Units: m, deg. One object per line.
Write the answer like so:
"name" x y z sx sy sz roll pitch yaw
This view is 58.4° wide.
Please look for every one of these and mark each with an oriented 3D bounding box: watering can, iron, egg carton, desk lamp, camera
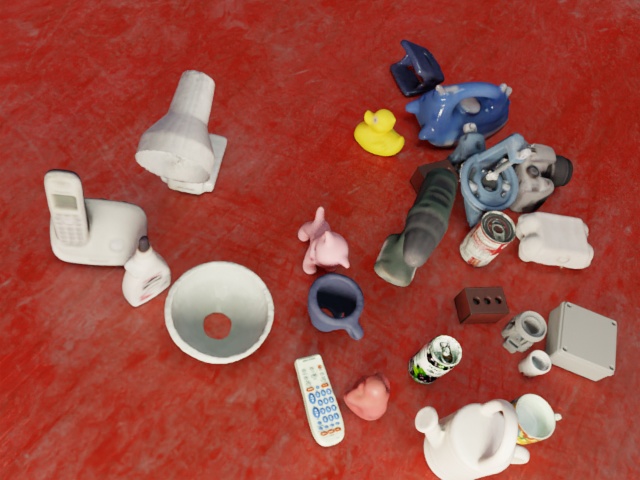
"watering can" 0.224 0.292 0.836 0.173 0.194 0.101 -1 61 -14
"iron" 0.322 -0.288 1.217 0.259 0.141 0.118 -11 64 -19
"egg carton" 0.461 0.003 1.131 0.150 0.069 0.107 7 60 -10
"desk lamp" -0.225 -0.167 0.969 0.118 0.213 0.203 13 59 -6
"camera" 0.460 -0.139 1.193 0.137 0.100 0.143 4 60 -12

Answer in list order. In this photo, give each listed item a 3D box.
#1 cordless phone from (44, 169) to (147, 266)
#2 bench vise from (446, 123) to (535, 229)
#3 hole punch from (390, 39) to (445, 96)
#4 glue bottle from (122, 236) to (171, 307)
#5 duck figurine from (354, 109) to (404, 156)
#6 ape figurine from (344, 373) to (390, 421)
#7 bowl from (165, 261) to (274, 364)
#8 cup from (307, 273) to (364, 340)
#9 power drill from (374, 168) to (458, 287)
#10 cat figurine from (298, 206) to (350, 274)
"cordless phone" -0.345 -0.038 0.884 0.148 0.185 0.094 2 61 -13
"bench vise" 0.312 -0.150 1.091 0.122 0.219 0.207 -19 67 -23
"hole punch" 0.224 -0.391 1.280 0.101 0.091 0.108 -14 65 -20
"glue bottle" -0.264 0.040 0.867 0.037 0.173 0.078 44 61 12
"duck figurine" 0.128 -0.226 1.167 0.104 0.086 0.077 26 58 2
"ape figurine" 0.079 0.237 0.890 0.078 0.092 0.076 -5 63 -16
"bowl" -0.159 0.122 0.905 0.167 0.074 0.167 6 60 -11
"cup" 0.026 0.123 0.939 0.092 0.095 0.117 -28 71 -26
"power drill" 0.165 -0.007 0.981 0.075 0.208 0.230 26 58 2
"cat figurine" 0.009 0.004 0.989 0.067 0.117 0.127 -4 62 -16
